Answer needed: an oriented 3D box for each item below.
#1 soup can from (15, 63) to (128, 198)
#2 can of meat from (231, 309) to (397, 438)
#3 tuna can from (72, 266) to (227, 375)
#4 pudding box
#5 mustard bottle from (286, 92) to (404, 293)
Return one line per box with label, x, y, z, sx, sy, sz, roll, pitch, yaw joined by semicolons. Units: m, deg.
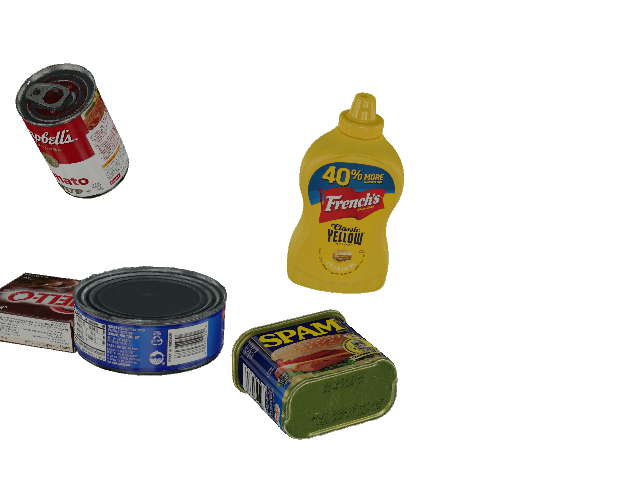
soup can;-0.210;-0.092;0.914;0.068;0.068;0.102;0;-35;10
can of meat;-0.004;0.101;0.809;0.101;0.057;0.084;-12;27;-27
tuna can;-0.096;0.044;0.603;0.086;0.034;0.086;4;18;-1
pudding box;-0.261;0.068;1.025;0.114;0.039;0.090;4;20;19
mustard bottle;0.027;-0.045;0.989;0.096;0.192;0.058;7;28;-5
